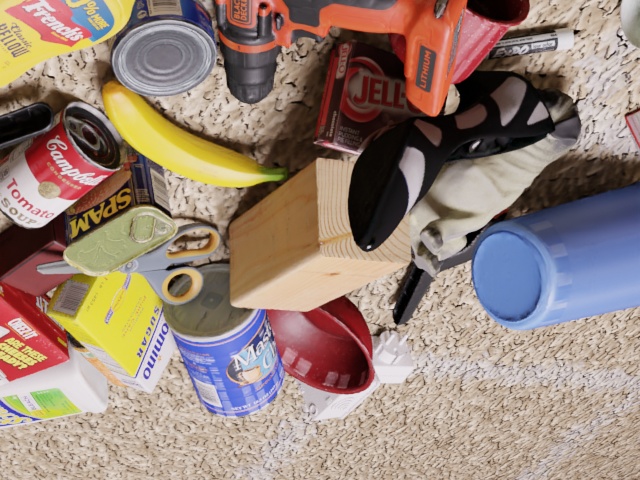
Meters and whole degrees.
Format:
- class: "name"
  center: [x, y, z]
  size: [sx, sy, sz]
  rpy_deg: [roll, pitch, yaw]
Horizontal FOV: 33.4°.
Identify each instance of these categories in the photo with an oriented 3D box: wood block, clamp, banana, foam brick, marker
- class: "wood block"
  center: [-0.006, 0.002, 0.997]
  size: [0.090, 0.090, 0.206]
  rpy_deg: [5, 163, -26]
- class: "clamp"
  center: [-0.298, -0.075, 0.872]
  size: [0.120, 0.039, 0.172]
  rpy_deg: [1, 162, -40]
- class: "clamp"
  center: [0.107, 0.011, 1.157]
  size: [0.164, 0.036, 0.210]
  rpy_deg: [25, 127, -40]
- class: "banana"
  center: [-0.120, -0.087, 0.935]
  size: [0.197, 0.037, 0.070]
  rpy_deg: [23, 141, -39]
- class: "foam brick"
  center: [-0.260, 0.008, 1.007]
  size: [0.078, 0.053, 0.051]
  rpy_deg: [-31, 142, 23]
- class: "marker"
  center: [0.165, -0.171, 0.945]
  size: [0.121, 0.020, 0.020]
  rpy_deg: [-10, 144, -8]

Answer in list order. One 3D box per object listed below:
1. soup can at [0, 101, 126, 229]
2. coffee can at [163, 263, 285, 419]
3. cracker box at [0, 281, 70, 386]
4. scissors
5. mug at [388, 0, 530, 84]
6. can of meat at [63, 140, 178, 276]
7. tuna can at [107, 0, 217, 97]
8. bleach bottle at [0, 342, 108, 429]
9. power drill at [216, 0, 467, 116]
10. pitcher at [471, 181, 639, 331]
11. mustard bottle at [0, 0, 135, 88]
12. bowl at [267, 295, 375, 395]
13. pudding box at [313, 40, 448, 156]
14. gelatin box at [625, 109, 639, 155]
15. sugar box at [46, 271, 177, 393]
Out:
- class: "soup can"
  center: [-0.225, -0.062, 0.909]
  size: [0.102, 0.068, 0.068]
  rpy_deg: [-33, 141, 25]
- class: "coffee can"
  center: [-0.100, 0.108, 1.138]
  size: [0.103, 0.103, 0.140]
  rpy_deg: [-14, 135, -1]
- class: "cracker box"
  center: [-0.385, 0.095, 1.064]
  size: [0.214, 0.072, 0.164]
  rpy_deg: [-20, 146, 6]
- class: "scissors"
  center: [-0.180, 0.037, 1.028]
  size: [0.201, 0.016, 0.096]
  rpy_deg: [-20, 128, -36]
- class: "mug"
  center: [0.115, -0.182, 0.860]
  size: [0.117, 0.093, 0.082]
  rpy_deg: [-20, 159, -40]
- class: "can of meat"
  center: [-0.183, -0.030, 0.954]
  size: [0.102, 0.084, 0.057]
  rpy_deg: [-29, 143, 18]
- class: "tuna can"
  center: [-0.125, -0.154, 0.848]
  size: [0.086, 0.034, 0.086]
  rpy_deg: [-10, 145, -7]
- class: "bleach bottle"
  center: [-0.373, 0.178, 1.192]
  size: [0.251, 0.068, 0.102]
  rpy_deg: [-15, 144, 4]
- class: "power drill"
  center: [0.010, -0.155, 0.812]
  size: [0.188, 0.057, 0.184]
  rpy_deg: [16, 145, 8]
- class: "pitcher"
  center: [0.265, 0.018, 1.100]
  size: [0.242, 0.145, 0.149]
  rpy_deg: [-10, 146, -37]
- class: "mustard bottle"
  center: [-0.196, -0.174, 0.774]
  size: [0.192, 0.058, 0.096]
  rpy_deg: [-21, 146, 8]
- class: "bowl"
  center: [-0.001, 0.099, 1.185]
  size: [0.162, 0.055, 0.162]
  rpy_deg: [22, 143, 17]
- class: "pudding box"
  center: [0.055, -0.114, 0.923]
  size: [0.113, 0.090, 0.039]
  rpy_deg: [12, 179, -36]
- class: "gelatin box"
  center: [0.342, -0.080, 1.073]
  size: [0.030, 0.089, 0.073]
  rpy_deg: [-26, 143, 15]
- class: "sugar box"
  center: [-0.201, 0.078, 1.087]
  size: [0.048, 0.093, 0.176]
  rpy_deg: [13, 155, 28]
